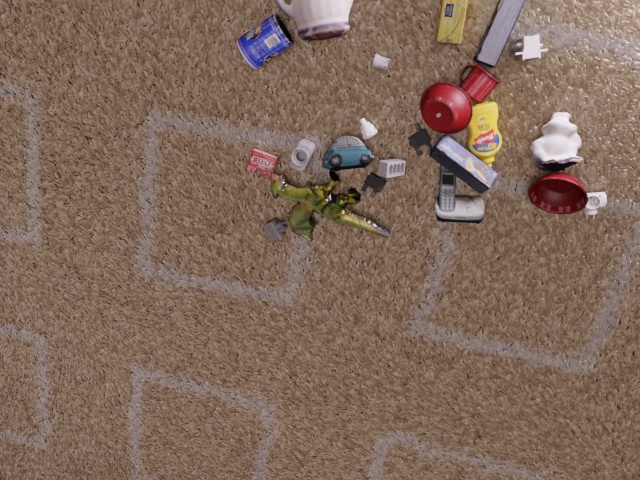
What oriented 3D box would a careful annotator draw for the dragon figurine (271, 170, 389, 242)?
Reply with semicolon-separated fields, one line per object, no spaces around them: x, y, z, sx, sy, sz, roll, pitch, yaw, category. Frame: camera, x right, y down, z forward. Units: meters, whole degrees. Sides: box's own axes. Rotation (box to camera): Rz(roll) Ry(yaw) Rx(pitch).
0.005;-0.085;1.679;0.408;0.125;0.239;42;129;-9;dragon figurine

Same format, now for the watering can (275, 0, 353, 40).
0.038;-0.693;1.461;0.347;0.105;0.221;-6;107;14;watering can

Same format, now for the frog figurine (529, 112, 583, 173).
0.673;-0.280;1.480;0.137;0.121;0.162;-9;70;23;frog figurine
